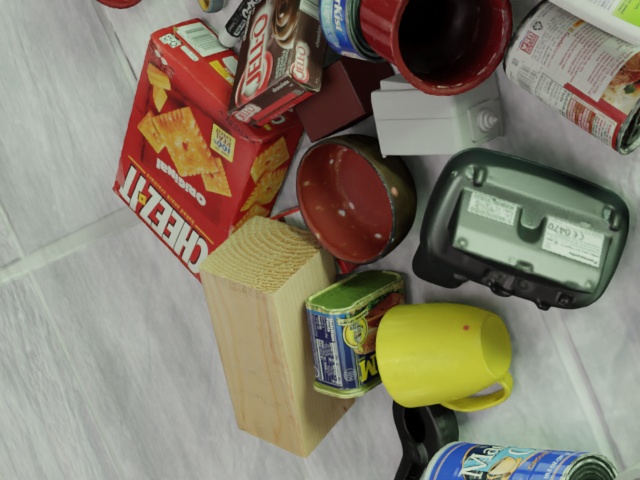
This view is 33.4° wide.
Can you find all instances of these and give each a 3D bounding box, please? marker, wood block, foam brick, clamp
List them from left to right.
[{"bbox_3d":[-0.058,-0.216,0.955,0.020,0.020,0.121,56,139,8],"label":"marker"},{"bbox_3d":[-0.037,0.092,1.008,0.090,0.090,0.206,17,134,31],"label":"wood block"},{"bbox_3d":[0.021,-0.123,0.899,0.078,0.052,0.051,-23,93,49],"label":"foam brick"},{"bbox_3d":[0.096,0.198,1.002,0.120,0.039,0.171,2,105,52],"label":"clamp"}]

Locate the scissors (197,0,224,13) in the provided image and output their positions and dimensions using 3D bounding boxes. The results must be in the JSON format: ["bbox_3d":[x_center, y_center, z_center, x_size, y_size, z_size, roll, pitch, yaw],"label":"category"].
[{"bbox_3d":[-0.099,-0.300,0.948,0.096,0.016,0.202,27,128,49],"label":"scissors"}]

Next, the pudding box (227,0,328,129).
[{"bbox_3d":[-0.032,-0.161,0.898,0.090,0.039,0.113,-23,48,48],"label":"pudding box"}]

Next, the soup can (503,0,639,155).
[{"bbox_3d":[0.184,-0.113,0.725,0.102,0.068,0.069,40,134,25],"label":"soup can"}]

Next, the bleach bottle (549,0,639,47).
[{"bbox_3d":[0.187,-0.160,0.631,0.251,0.068,0.103,40,134,11],"label":"bleach bottle"}]

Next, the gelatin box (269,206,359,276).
[{"bbox_3d":[-0.007,0.001,1.010,0.089,0.030,0.073,-18,98,49],"label":"gelatin box"}]

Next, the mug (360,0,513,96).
[{"bbox_3d":[0.089,-0.157,0.773,0.082,0.117,0.093,50,125,60],"label":"mug"}]

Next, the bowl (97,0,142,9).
[{"bbox_3d":[-0.186,-0.305,1.013,0.162,0.055,0.162,23,126,36],"label":"bowl"}]

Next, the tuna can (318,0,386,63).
[{"bbox_3d":[0.038,-0.182,0.825,0.034,0.085,0.086,20,124,40],"label":"tuna can"}]

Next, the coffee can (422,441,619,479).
[{"bbox_3d":[0.168,0.224,0.893,0.141,0.102,0.103,-7,105,47],"label":"coffee can"}]

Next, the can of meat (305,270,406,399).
[{"bbox_3d":[0.036,0.081,0.955,0.058,0.101,0.084,9,115,43],"label":"can of meat"}]

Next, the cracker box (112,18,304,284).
[{"bbox_3d":[-0.117,-0.081,1.047,0.164,0.071,0.214,45,137,20],"label":"cracker box"}]
